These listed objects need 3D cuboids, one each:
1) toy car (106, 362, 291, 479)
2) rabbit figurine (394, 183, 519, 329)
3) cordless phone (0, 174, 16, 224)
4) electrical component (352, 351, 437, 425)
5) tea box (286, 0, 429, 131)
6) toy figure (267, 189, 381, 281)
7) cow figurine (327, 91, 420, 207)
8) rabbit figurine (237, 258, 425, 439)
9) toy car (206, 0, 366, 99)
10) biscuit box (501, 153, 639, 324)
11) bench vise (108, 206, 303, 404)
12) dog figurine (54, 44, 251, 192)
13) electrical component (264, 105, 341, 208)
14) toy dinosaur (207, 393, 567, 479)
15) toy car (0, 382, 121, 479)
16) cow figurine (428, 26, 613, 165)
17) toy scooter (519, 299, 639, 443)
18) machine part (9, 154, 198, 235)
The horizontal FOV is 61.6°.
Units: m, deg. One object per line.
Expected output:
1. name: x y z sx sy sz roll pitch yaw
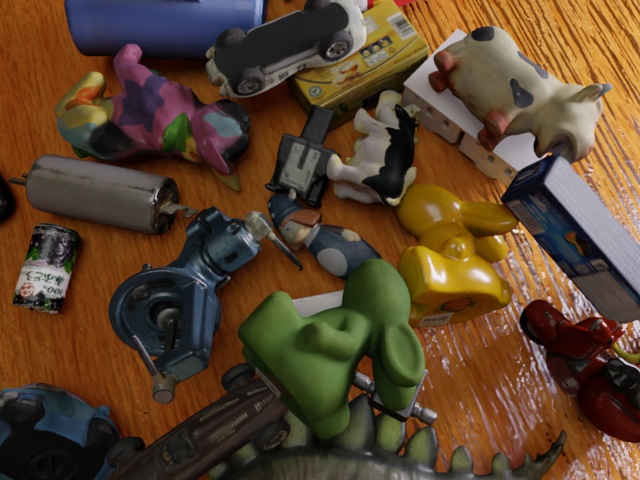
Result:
1. toy car: -0.121 0.201 0.533 0.202 0.053 0.089 -33 58 -5
2. rabbit figurine: 0.145 0.001 0.619 0.162 0.121 0.173 -12 55 -2
3. cordless phone: -0.505 -0.082 0.712 0.147 0.088 0.184 -32 64 -5
4. electrical component: 0.082 0.150 0.557 0.094 0.021 0.063 27 59 10
5. tea box: 0.046 -0.226 0.708 0.170 0.068 0.098 -28 71 -3
6. toy figure: 0.000 -0.004 0.645 0.154 0.058 0.064 32 103 0
7. cow figurine: 0.085 -0.117 0.661 0.098 0.068 0.167 18 63 24
8. rabbit figurine: 0.029 0.089 0.511 0.170 0.121 0.159 -39 65 -21
9. toy car: -0.043 -0.235 0.656 0.202 0.056 0.073 -22 76 1
10. biscuit box: 0.292 0.000 0.590 0.202 0.059 0.063 47 58 -8
11. bench vise: -0.136 0.068 0.580 0.224 0.128 0.241 -24 31 6
12. dog figurine: -0.197 -0.130 0.682 0.191 0.108 0.219 -44 79 -9
13. electrical component: -0.015 -0.106 0.672 0.075 0.048 0.119 19 96 10
14. toy dinosaur: 0.025 0.261 0.558 0.472 0.105 0.198 2 71 0
15. toy car: -0.303 0.211 0.589 0.109 0.161 0.103 -48 33 -2
16. cow figurine: 0.231 -0.163 0.610 0.127 0.085 0.195 -37 74 0
17. toy scooter: 0.293 0.132 0.557 0.075 0.135 0.184 -38 77 -9
18. machine part: -0.272 -0.058 0.680 0.243 0.079 0.079 10 75 7
